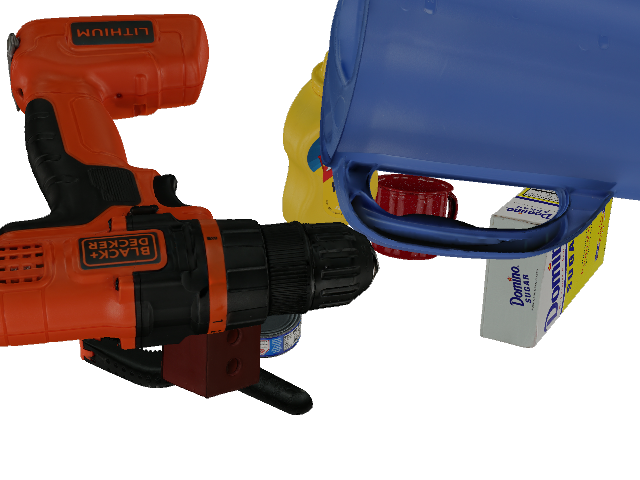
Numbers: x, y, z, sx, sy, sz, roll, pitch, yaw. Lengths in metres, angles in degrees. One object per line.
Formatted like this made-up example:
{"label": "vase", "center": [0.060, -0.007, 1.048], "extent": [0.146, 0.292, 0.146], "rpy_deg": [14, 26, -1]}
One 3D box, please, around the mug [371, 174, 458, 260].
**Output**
{"label": "mug", "center": [0.111, -0.028, 1.230], "extent": [0.117, 0.081, 0.093], "rpy_deg": [-8, 20, -37]}

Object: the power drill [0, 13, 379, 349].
{"label": "power drill", "center": [-0.078, -0.034, 0.521], "extent": [0.184, 0.188, 0.057], "rpy_deg": [-4, -42, -14]}

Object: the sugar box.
{"label": "sugar box", "center": [0.169, 0.001, 0.774], "extent": [0.048, 0.093, 0.176], "rpy_deg": [12, 25, 24]}

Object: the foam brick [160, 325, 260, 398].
{"label": "foam brick", "center": [-0.077, 0.063, 0.751], "extent": [0.051, 0.078, 0.052], "rpy_deg": [13, 17, 43]}

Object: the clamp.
{"label": "clamp", "center": [-0.107, 0.100, 0.954], "extent": [0.209, 0.036, 0.164], "rpy_deg": [-4, 37, -12]}

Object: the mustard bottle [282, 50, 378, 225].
{"label": "mustard bottle", "center": [0.011, -0.093, 0.967], "extent": [0.096, 0.192, 0.058], "rpy_deg": [-26, 54, -22]}

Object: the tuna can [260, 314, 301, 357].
{"label": "tuna can", "center": [-0.063, 0.092, 1.191], "extent": [0.086, 0.034, 0.086], "rpy_deg": [1, 36, -1]}

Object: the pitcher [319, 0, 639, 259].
{"label": "pitcher", "center": [0.123, -0.078, 0.598], "extent": [0.242, 0.149, 0.145], "rpy_deg": [9, 35, -8]}
